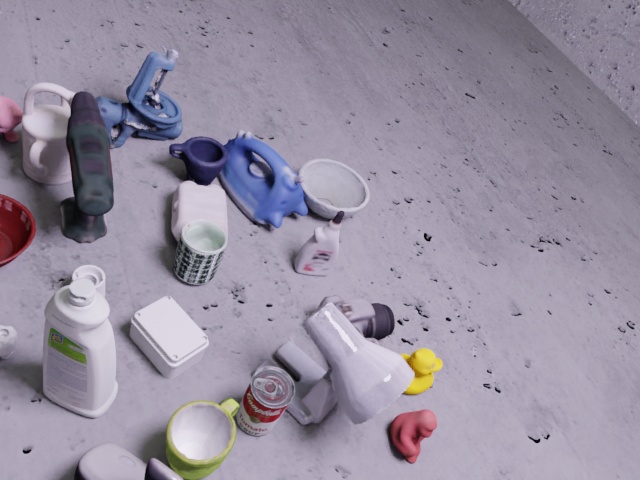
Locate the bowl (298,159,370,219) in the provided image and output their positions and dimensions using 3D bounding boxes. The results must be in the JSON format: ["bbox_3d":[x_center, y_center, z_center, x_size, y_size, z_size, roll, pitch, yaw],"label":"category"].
[{"bbox_3d":[0.022,-0.102,1.284,0.168,0.074,0.167,14,45,-14],"label":"bowl"}]

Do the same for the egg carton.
[{"bbox_3d":[-0.234,-0.050,1.112,0.107,0.069,0.150,6,47,-21],"label":"egg carton"}]

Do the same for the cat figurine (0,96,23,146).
[{"bbox_3d":[-0.608,-0.240,1.074,0.127,0.117,0.067,41,45,14],"label":"cat figurine"}]

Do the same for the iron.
[{"bbox_3d":[-0.130,-0.151,1.207,0.258,0.141,0.119,45,46,18],"label":"iron"}]

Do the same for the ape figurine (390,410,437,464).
[{"bbox_3d":[0.161,0.312,0.945,0.078,0.092,0.076,-14,57,-35],"label":"ape figurine"}]

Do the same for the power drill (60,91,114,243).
[{"bbox_3d":[-0.401,-0.109,0.984,0.076,0.208,0.229,-4,51,-29],"label":"power drill"}]

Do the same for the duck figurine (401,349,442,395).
[{"bbox_3d":[0.171,0.228,1.035,0.105,0.086,0.077,11,45,-17],"label":"duck figurine"}]

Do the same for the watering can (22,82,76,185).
[{"bbox_3d":[-0.489,-0.209,1.047,0.101,0.194,0.172,-1,50,-27],"label":"watering can"}]

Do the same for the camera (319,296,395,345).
[{"bbox_3d":[0.077,0.162,1.040,0.137,0.100,0.143,-4,51,-29],"label":"camera"}]

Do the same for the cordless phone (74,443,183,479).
[{"bbox_3d":[-0.226,0.291,0.706,0.147,0.185,0.094,31,43,5],"label":"cordless phone"}]

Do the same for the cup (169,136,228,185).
[{"bbox_3d":[-0.256,-0.154,1.182,0.118,0.095,0.091,8,46,-19],"label":"cup"}]

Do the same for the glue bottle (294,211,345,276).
[{"bbox_3d":[0.010,0.004,1.105,0.078,0.173,0.037,4,47,-22],"label":"glue bottle"}]

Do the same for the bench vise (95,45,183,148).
[{"bbox_3d":[-0.364,-0.284,1.161,0.121,0.219,0.208,45,46,18],"label":"bench vise"}]

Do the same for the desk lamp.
[{"bbox_3d":[0.019,0.204,0.890,0.203,0.213,0.118,39,44,13],"label":"desk lamp"}]
